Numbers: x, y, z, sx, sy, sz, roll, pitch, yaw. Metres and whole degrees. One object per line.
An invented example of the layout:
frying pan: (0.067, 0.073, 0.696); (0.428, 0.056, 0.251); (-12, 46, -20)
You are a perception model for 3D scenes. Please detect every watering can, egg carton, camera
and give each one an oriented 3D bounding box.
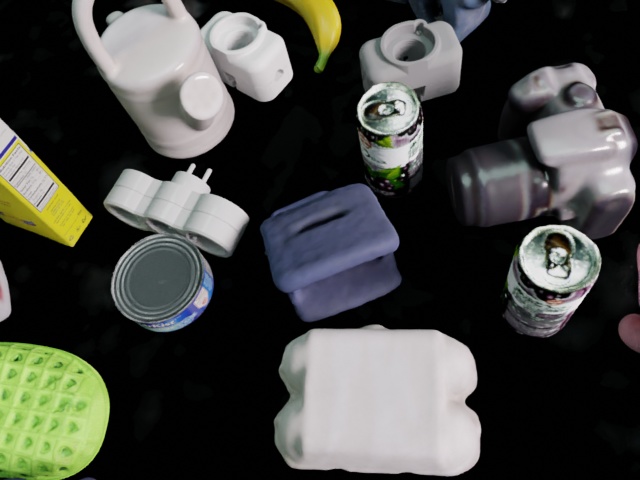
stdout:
watering can: (-0.148, -0.167, 0.529); (0.172, 0.194, 0.101); (21, 70, 19)
egg carton: (0.042, 0.118, 0.430); (0.150, 0.069, 0.107); (-2, 64, 9)
camera: (0.176, -0.072, 0.482); (0.136, 0.101, 0.143); (-11, 63, 4)

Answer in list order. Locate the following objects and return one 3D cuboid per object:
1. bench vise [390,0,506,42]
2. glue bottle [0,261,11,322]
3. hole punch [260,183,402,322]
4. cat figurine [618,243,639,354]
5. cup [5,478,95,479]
bench vise: (0.098, -0.309, 0.542); (0.207, 0.220, 0.121); (21, 70, 18)
glue bottle: (-0.333, 0.015, 0.484); (0.037, 0.173, 0.078); (-30, 63, -5)
hole punch: (0.004, 0.002, 0.480); (0.108, 0.091, 0.101); (-22, 63, -1)
cat figurine: (0.259, 0.063, 0.393); (0.067, 0.118, 0.127); (-11, 63, 4)
cup: (-0.192, 0.213, 0.409); (0.118, 0.095, 0.091); (-37, 64, -9)
